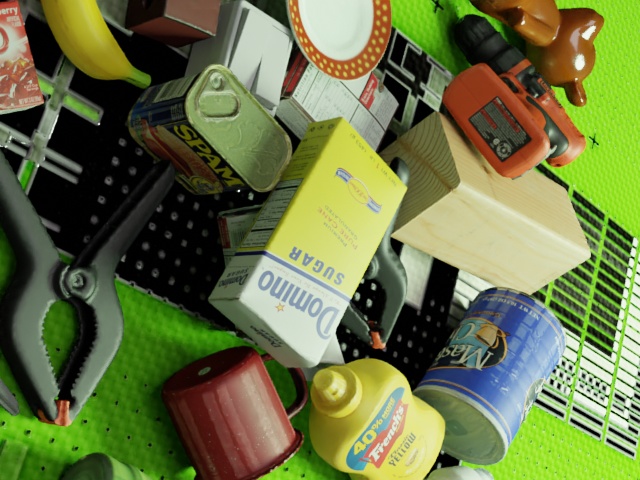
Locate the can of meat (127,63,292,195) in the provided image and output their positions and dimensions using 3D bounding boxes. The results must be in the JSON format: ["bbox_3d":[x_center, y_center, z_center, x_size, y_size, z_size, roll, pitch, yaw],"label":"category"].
[{"bbox_3d":[-0.086,-0.080,0.819,0.102,0.084,0.057,46,58,-31],"label":"can of meat"}]

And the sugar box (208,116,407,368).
[{"bbox_3d":[-0.005,0.001,0.821,0.093,0.048,0.176,44,58,-30],"label":"sugar box"}]

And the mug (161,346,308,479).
[{"bbox_3d":[-0.061,0.129,0.822,0.117,0.093,0.081,-28,101,-25],"label":"mug"}]

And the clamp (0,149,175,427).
[{"bbox_3d":[-0.172,0.025,0.763,0.164,0.036,0.210,0,87,-40],"label":"clamp"}]

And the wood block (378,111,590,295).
[{"bbox_3d":[0.154,-0.029,1.015,0.205,0.090,0.091,24,41,-40],"label":"wood block"}]

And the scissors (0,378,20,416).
[{"bbox_3d":[-0.251,0.024,0.704,0.201,0.016,0.096,44,61,-32],"label":"scissors"}]

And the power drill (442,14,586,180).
[{"bbox_3d":[0.176,-0.138,1.019,0.184,0.057,0.187,50,27,3],"label":"power drill"}]

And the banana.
[{"bbox_3d":[-0.180,-0.200,0.776,0.069,0.037,0.198,-32,111,-59],"label":"banana"}]

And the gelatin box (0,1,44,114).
[{"bbox_3d":[-0.238,-0.118,0.718,0.089,0.030,0.073,-20,101,-43],"label":"gelatin box"}]

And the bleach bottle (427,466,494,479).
[{"bbox_3d":[0.083,0.282,0.966,0.250,0.068,0.102,-25,120,-46],"label":"bleach bottle"}]

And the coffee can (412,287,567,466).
[{"bbox_3d":[0.161,0.129,1.022,0.140,0.103,0.102,-51,120,-33],"label":"coffee can"}]

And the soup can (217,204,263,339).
[{"bbox_3d":[-0.043,0.023,0.863,0.068,0.069,0.102,-13,95,-43],"label":"soup can"}]

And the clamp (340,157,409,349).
[{"bbox_3d":[0.022,0.016,0.929,0.039,0.120,0.171,-85,171,-73],"label":"clamp"}]

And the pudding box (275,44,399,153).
[{"bbox_3d":[0.013,-0.121,0.946,0.113,0.039,0.090,43,59,-30],"label":"pudding box"}]

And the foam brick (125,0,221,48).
[{"bbox_3d":[-0.111,-0.196,0.826,0.051,0.053,0.078,15,76,-41],"label":"foam brick"}]

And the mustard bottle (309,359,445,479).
[{"bbox_3d":[0.040,0.152,0.897,0.096,0.058,0.191,-51,142,-8],"label":"mustard bottle"}]
